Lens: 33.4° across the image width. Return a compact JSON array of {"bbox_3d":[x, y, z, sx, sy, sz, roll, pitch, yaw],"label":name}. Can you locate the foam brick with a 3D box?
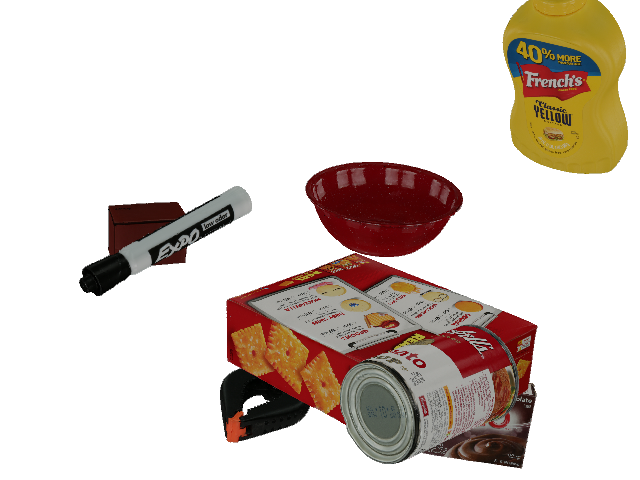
[{"bbox_3d":[-0.183,-0.007,1.127,0.078,0.051,0.053,-4,23,-17],"label":"foam brick"}]

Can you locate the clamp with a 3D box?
[{"bbox_3d":[-0.034,0.149,1.120,0.165,0.036,0.209,12,26,14],"label":"clamp"}]

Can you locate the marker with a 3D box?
[{"bbox_3d":[-0.091,0.000,0.637,0.120,0.020,0.020,-31,18,-34],"label":"marker"}]

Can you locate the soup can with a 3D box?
[{"bbox_3d":[0.070,0.098,0.691,0.102,0.068,0.069,-13,9,-42],"label":"soup can"}]

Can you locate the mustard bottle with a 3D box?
[{"bbox_3d":[0.194,-0.141,0.850,0.096,0.058,0.191,21,-33,31],"label":"mustard bottle"}]

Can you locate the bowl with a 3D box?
[{"bbox_3d":[0.063,-0.027,1.103,0.162,0.055,0.162,3,26,-2],"label":"bowl"}]

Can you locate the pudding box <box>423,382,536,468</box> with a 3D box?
[{"bbox_3d":[0.170,0.191,1.155,0.113,0.090,0.039,7,21,2],"label":"pudding box"}]

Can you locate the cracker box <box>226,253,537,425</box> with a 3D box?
[{"bbox_3d":[0.048,0.090,0.913,0.163,0.072,0.214,-18,29,-41],"label":"cracker box"}]
